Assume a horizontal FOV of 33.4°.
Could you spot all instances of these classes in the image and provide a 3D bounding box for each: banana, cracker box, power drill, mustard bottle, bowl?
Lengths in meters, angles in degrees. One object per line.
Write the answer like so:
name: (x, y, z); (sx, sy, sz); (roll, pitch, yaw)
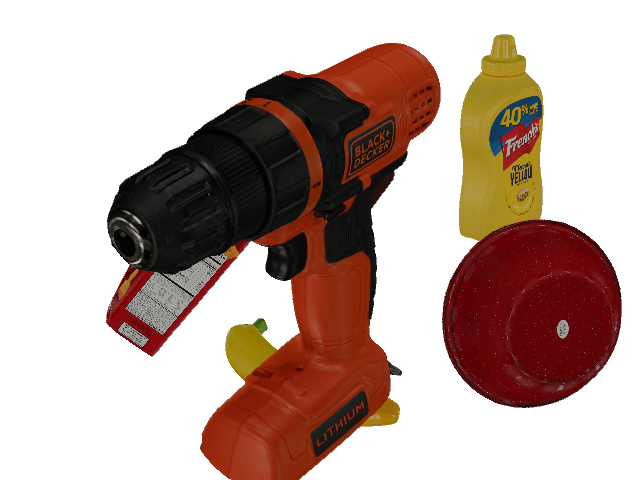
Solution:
banana: (-0.022, 0.105, 0.855); (0.069, 0.037, 0.198); (-23, 32, -29)
cracker box: (-0.132, -0.004, 1.139); (0.072, 0.214, 0.164); (36, 23, -12)
power drill: (-0.016, 0.020, 0.471); (0.057, 0.188, 0.184); (27, 40, 30)
mustard bottle: (0.174, -0.100, 1.019); (0.096, 0.192, 0.058); (-21, 28, -36)
bowl: (0.184, 0.066, 0.869); (0.162, 0.162, 0.055); (0, 8, -13)

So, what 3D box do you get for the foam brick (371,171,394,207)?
foam brick: (0.008, -0.040, 0.692); (0.051, 0.078, 0.053); (26, -29, 20)
